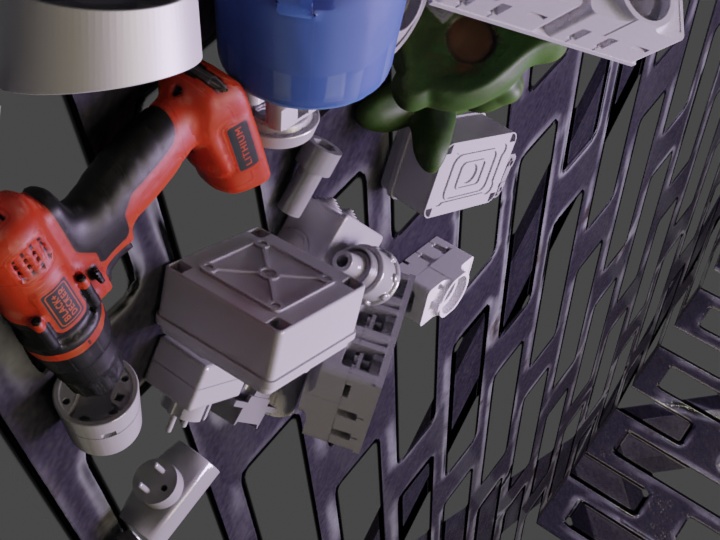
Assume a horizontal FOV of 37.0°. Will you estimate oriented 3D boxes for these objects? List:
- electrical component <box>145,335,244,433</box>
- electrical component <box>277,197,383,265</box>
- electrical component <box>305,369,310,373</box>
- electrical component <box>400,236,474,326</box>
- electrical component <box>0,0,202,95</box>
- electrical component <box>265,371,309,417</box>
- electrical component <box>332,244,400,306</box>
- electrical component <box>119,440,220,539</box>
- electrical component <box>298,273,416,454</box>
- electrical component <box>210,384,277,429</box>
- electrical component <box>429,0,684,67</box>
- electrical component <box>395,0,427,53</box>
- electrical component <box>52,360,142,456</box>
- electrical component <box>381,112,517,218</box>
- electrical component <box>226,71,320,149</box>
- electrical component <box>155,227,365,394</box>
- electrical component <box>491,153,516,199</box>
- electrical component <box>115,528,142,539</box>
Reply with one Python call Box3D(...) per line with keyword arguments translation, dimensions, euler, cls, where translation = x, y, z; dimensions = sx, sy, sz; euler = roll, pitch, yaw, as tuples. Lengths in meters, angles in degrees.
Box3D(translation=(-0.127, 0.089, 0.816), dimensions=(0.066, 0.047, 0.076), euler=(-9, 127, -61), cls="electrical component")
Box3D(translation=(-0.035, -0.009, 0.884), dimensions=(0.099, 0.048, 0.100), euler=(-60, 157, 1), cls="electrical component")
Box3D(translation=(-0.072, 0.057, 0.846), dimensions=(0.043, 0.081, 0.043), euler=(-45, 153, -30), cls="electrical component")
Box3D(translation=(0.077, 0.013, 1.133), dimensions=(0.089, 0.056, 0.050), euler=(-36, 148, -43), cls="electrical component")
Box3D(translation=(-0.125, -0.114, 0.513), dimensions=(0.099, 0.099, 0.064), euler=(-33, 140, -46), cls="electrical component")
Box3D(translation=(-0.066, 0.083, 0.942), dimensions=(0.043, 0.043, 0.081), euler=(-19, 135, -57), cls="electrical component")
Box3D(translation=(0.000, 0.000, 0.845), dimensions=(0.048, 0.048, 0.062), euler=(-60, 150, 1), cls="electrical component")
Box3D(translation=(-0.158, 0.175, 0.863), dimensions=(0.077, 0.043, 0.079), euler=(-52, 157, -16), cls="electrical component")
Box3D(translation=(-0.004, 0.073, 0.959), dimensions=(0.150, 0.062, 0.089), euler=(-70, 177, -49), cls="electrical component")
Box3D(translation=(-0.096, 0.093, 0.894), dimensions=(0.063, 0.042, 0.081), euler=(-61, 158, -1), cls="electrical component")
Box3D(translation=(0.141, -0.220, 0.745), dimensions=(0.186, 0.060, 0.105), euler=(8, 76, -31), cls="electrical component")
Box3D(translation=(0.009, -0.191, 0.736), dimensions=(0.108, 0.060, 0.108), euler=(-45, 154, -30), cls="electrical component")
Box3D(translation=(-0.173, 0.091, 0.718), dimensions=(0.055, 0.055, 0.047), euler=(-45, 157, -30), cls="electrical component")
Box3D(translation=(0.081, -0.100, 0.981), dimensions=(0.113, 0.057, 0.078), euler=(-17, 133, -46), cls="electrical component")
Box3D(translation=(-0.054, -0.117, 0.703), dimensions=(0.078, 0.058, 0.057), euler=(-40, 148, -40), cls="electrical component")
Box3D(translation=(-0.071, 0.026, 0.777), dimensions=(0.109, 0.109, 0.056), euler=(-28, 139, -51), cls="electrical component")
Box3D(translation=(0.115, -0.105, 1.058), dimensions=(0.042, 0.064, 0.081), euler=(-19, 135, -59), cls="electrical component")
Box3D(translation=(-0.194, 0.245, 0.875), dimensions=(0.055, 0.048, 0.066), euler=(-44, 154, -15), cls="electrical component")
